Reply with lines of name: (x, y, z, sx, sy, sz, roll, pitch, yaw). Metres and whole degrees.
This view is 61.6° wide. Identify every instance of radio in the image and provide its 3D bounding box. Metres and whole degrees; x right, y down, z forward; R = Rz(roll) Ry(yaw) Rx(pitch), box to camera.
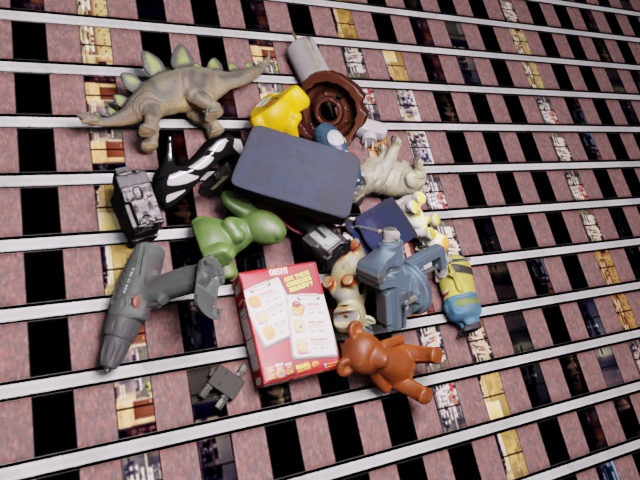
radio: (-0.042, -0.123, 1.027, 0.230, 0.073, 0.131, 16, 80, -3)

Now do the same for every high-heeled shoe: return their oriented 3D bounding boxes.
high-heeled shoe: (-0.226, -0.140, 1.106, 0.248, 0.086, 0.145, -6, 102, -40)

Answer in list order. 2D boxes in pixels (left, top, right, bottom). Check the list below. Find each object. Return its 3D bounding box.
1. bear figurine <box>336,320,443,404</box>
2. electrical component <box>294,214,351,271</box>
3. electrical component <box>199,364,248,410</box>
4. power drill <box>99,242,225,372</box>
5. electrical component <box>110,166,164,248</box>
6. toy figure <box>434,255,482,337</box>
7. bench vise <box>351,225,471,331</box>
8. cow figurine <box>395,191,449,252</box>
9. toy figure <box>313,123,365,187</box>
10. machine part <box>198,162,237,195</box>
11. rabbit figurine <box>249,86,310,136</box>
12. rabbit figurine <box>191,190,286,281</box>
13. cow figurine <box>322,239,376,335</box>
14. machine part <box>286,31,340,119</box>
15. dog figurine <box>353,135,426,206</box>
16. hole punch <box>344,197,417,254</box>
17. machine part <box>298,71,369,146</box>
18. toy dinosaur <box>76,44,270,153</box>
bear figurine: (0.130, 0.231, 1.032, 0.195, 0.132, 0.120, 34, 70, -46)
electrical component: (-0.002, -0.003, 1.082, 0.119, 0.047, 0.075, 37, 65, 23)
electrical component: (-0.175, 0.259, 0.983, 0.063, 0.021, 0.094, 38, 60, -4)
power drill: (-0.271, 0.109, 0.925, 0.085, 0.207, 0.232, 44, 42, -51)
electrical component: (-0.343, -0.065, 0.990, 0.058, 0.115, 0.134, -18, 77, -32)
toy figure: (0.316, 0.122, 1.213, 0.089, 0.082, 0.180, -1, 65, -36)
bench vise: (0.180, 0.059, 1.085, 0.240, 0.129, 0.223, -22, 107, -33)
cow figurine: (0.224, -0.029, 1.236, 0.167, 0.098, 0.068, 52, 51, -22)
toy figure: (0.042, -0.183, 1.159, 0.064, 0.057, 0.154, -35, 74, 2)
machine part: (-0.183, -0.133, 1.077, 0.039, 0.084, 0.139, 51, 40, 1)
rabbit figurine: (-0.069, -0.221, 1.159, 0.173, 0.122, 0.162, 57, 40, -34)
rabbit figurine: (-0.155, -0.012, 1.050, 0.170, 0.121, 0.159, -17, 54, -13)
cow figurine: (0.061, 0.107, 1.101, 0.127, 0.086, 0.195, 54, 33, -41)
machine part: (-0.014, -0.393, 1.284, 0.079, 0.079, 0.243, -20, 78, -28)
dog figurine: (0.140, -0.121, 1.239, 0.172, 0.121, 0.190, 43, 74, 2)
hole punch: (0.135, -0.020, 1.172, 0.116, 0.092, 0.142, -29, 86, -46)
machine part: (0.022, -0.290, 1.209, 0.179, 0.179, 0.056, 41, 28, -3)
toy dinosaur: (-0.276, -0.312, 1.128, 0.471, 0.105, 0.198, -22, 76, -33)
